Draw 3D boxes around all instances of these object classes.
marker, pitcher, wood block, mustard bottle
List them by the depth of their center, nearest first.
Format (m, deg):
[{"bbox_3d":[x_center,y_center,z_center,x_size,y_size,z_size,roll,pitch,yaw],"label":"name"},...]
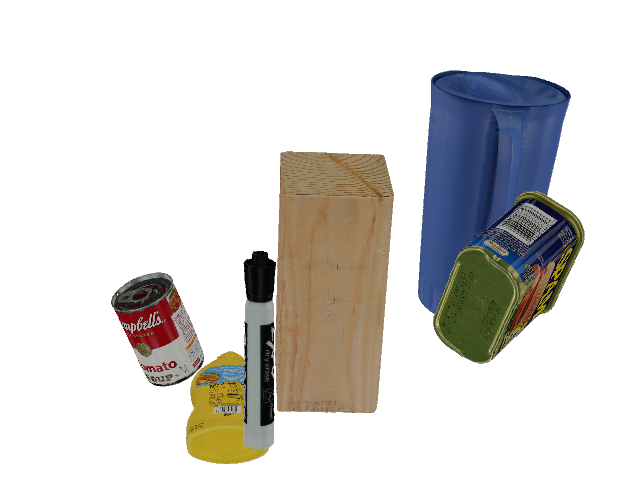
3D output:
[{"bbox_3d":[-0.036,0.065,0.635,0.020,0.121,0.020,1,15,-1],"label":"marker"},{"bbox_3d":[0.008,0.037,0.912,0.090,0.206,0.091,1,26,-3],"label":"wood block"},{"bbox_3d":[0.163,-0.038,1.055,0.148,0.243,0.145,-17,31,-42],"label":"pitcher"},{"bbox_3d":[-0.112,0.194,1.310,0.096,0.058,0.191,-2,27,-3],"label":"mustard bottle"}]

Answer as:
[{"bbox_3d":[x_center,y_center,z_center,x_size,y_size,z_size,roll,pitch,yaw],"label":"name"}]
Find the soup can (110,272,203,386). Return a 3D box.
[{"bbox_3d":[-0.171,0.094,1.128,0.068,0.102,0.068,-14,29,8],"label":"soup can"}]

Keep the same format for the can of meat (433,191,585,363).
[{"bbox_3d":[0.131,0.028,0.751,0.057,0.102,0.083,36,48,22],"label":"can of meat"}]
